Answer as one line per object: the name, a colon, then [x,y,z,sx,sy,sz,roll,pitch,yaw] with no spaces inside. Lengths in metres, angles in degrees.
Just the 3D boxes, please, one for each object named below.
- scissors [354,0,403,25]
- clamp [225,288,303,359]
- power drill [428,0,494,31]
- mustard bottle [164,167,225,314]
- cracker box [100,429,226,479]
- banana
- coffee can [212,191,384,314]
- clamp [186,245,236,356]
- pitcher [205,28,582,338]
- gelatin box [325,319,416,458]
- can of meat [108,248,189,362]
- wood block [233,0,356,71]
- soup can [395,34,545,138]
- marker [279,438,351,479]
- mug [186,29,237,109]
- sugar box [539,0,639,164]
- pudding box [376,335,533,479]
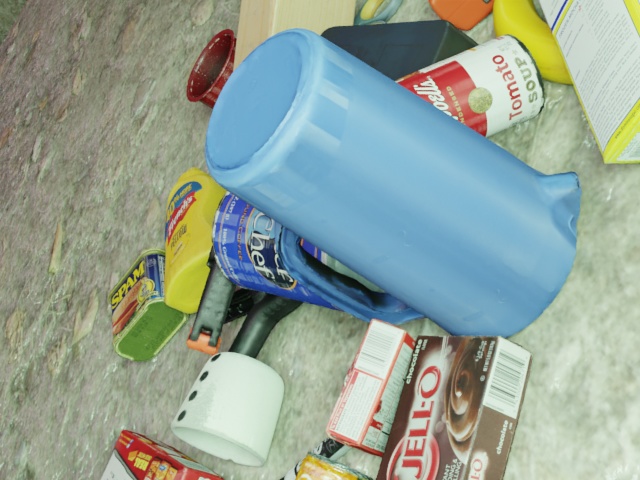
scissors: [0.026,-0.221,1.128,0.202,0.016,0.096,15,77,60]
clamp: [-0.051,0.050,1.000,0.171,0.039,0.120,-50,34,10]
power drill: [0.124,-0.273,0.971,0.185,0.057,0.187,-43,34,30]
mustard bottle: [-0.134,-0.016,1.168,0.096,0.058,0.191,-50,30,30]
cracker box: [-0.163,0.291,0.941,0.164,0.072,0.213,5,71,60]
banana: [0.176,-0.157,0.817,0.069,0.037,0.198,-37,32,-5]
coffee can: [-0.006,0.001,0.871,0.141,0.102,0.103,10,74,46]
clamp: [-0.086,0.016,0.998,0.165,0.036,0.210,119,167,-62]
pitcher: [0.040,-0.028,0.703,0.145,0.242,0.149,17,81,55]
gelatin box: [0.041,0.108,0.765,0.030,0.073,0.089,20,81,22]
can of meat: [-0.190,0.074,1.185,0.102,0.057,0.084,-48,35,26]
wood block: [-0.024,-0.228,1.071,0.090,0.090,0.206,15,100,62]
soup can: [0.107,-0.105,0.799,0.102,0.068,0.069,-24,29,-10]
marker: [-0.002,0.174,0.835,0.121,0.020,0.020,-45,33,28]
mug: [-0.096,-0.187,1.227,0.093,0.081,0.117,-52,31,18]
sugar box: [0.191,-0.146,0.691,0.093,0.048,0.176,112,152,-58]
pudding box: [0.089,0.121,0.713,0.090,0.039,0.113,-7,59,58]
